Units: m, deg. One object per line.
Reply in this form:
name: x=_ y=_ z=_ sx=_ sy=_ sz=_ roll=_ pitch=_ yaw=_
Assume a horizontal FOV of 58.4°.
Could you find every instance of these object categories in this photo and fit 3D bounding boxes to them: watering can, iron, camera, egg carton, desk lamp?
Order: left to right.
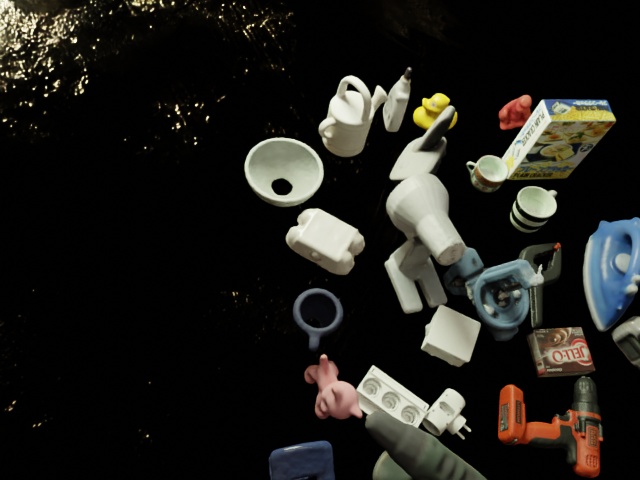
egg carton: x=0.011 y=0.004 z=1.168 sx=0.150 sy=0.069 sz=0.107 roll=28 pitch=60 yaw=6
watering can: x=0.073 y=-0.286 z=1.268 sx=0.101 sy=0.194 sz=0.173 roll=31 pitch=61 yaw=9
desk lamp: x=0.204 y=0.006 z=1.117 sx=0.118 sy=0.213 sz=0.203 roll=-12 pitch=64 yaw=-16
iron: x=0.642 y=0.058 z=1.204 sx=0.118 sy=0.141 sz=0.258 roll=21 pitch=60 yaw=2
camera: x=0.698 y=0.202 z=1.157 sx=0.137 sy=0.101 sz=0.143 roll=-26 pitch=68 yaw=-21

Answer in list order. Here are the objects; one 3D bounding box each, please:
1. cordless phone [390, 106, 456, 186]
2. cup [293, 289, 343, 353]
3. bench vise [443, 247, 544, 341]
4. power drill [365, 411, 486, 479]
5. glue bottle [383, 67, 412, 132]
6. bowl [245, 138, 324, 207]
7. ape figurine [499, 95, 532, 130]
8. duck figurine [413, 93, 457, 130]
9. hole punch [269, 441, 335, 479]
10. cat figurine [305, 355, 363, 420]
cordless phone: x=0.231 y=-0.201 z=1.253 sx=0.094 sy=0.185 sz=0.148 roll=26 pitch=60 yaw=6
cup: x=-0.010 y=0.161 z=1.063 sx=0.091 sy=0.095 sz=0.118 roll=9 pitch=60 yaw=-5
bench vise: x=0.323 y=0.081 z=1.092 sx=0.207 sy=0.220 sz=0.122 roll=38 pitch=62 yaw=12
power drill: x=0.154 y=0.364 z=0.912 sx=0.229 sy=0.208 sz=0.076 roll=29 pitch=61 yaw=7
glue bottle: x=0.185 y=-0.332 z=1.325 sx=0.037 sy=0.173 sz=0.078 roll=1 pitch=61 yaw=-9
bowl: x=-0.078 y=-0.132 z=1.226 sx=0.167 sy=0.075 sz=0.167 roll=4 pitch=61 yaw=-7
ape figurine: x=0.491 y=-0.322 z=1.418 sx=0.077 sy=0.092 sz=0.076 roll=26 pitch=60 yaw=6
duck figurine: x=0.286 y=-0.314 z=1.382 sx=0.104 sy=0.086 sz=0.077 roll=9 pitch=60 yaw=-4
hole punch: x=-0.026 y=0.388 z=0.936 sx=0.109 sy=0.091 sz=0.101 roll=-6 pitch=62 yaw=-13
cat figurine: x=0.024 y=0.262 z=0.999 sx=0.067 sy=0.118 sz=0.127 roll=-14 pitch=64 yaw=-17
